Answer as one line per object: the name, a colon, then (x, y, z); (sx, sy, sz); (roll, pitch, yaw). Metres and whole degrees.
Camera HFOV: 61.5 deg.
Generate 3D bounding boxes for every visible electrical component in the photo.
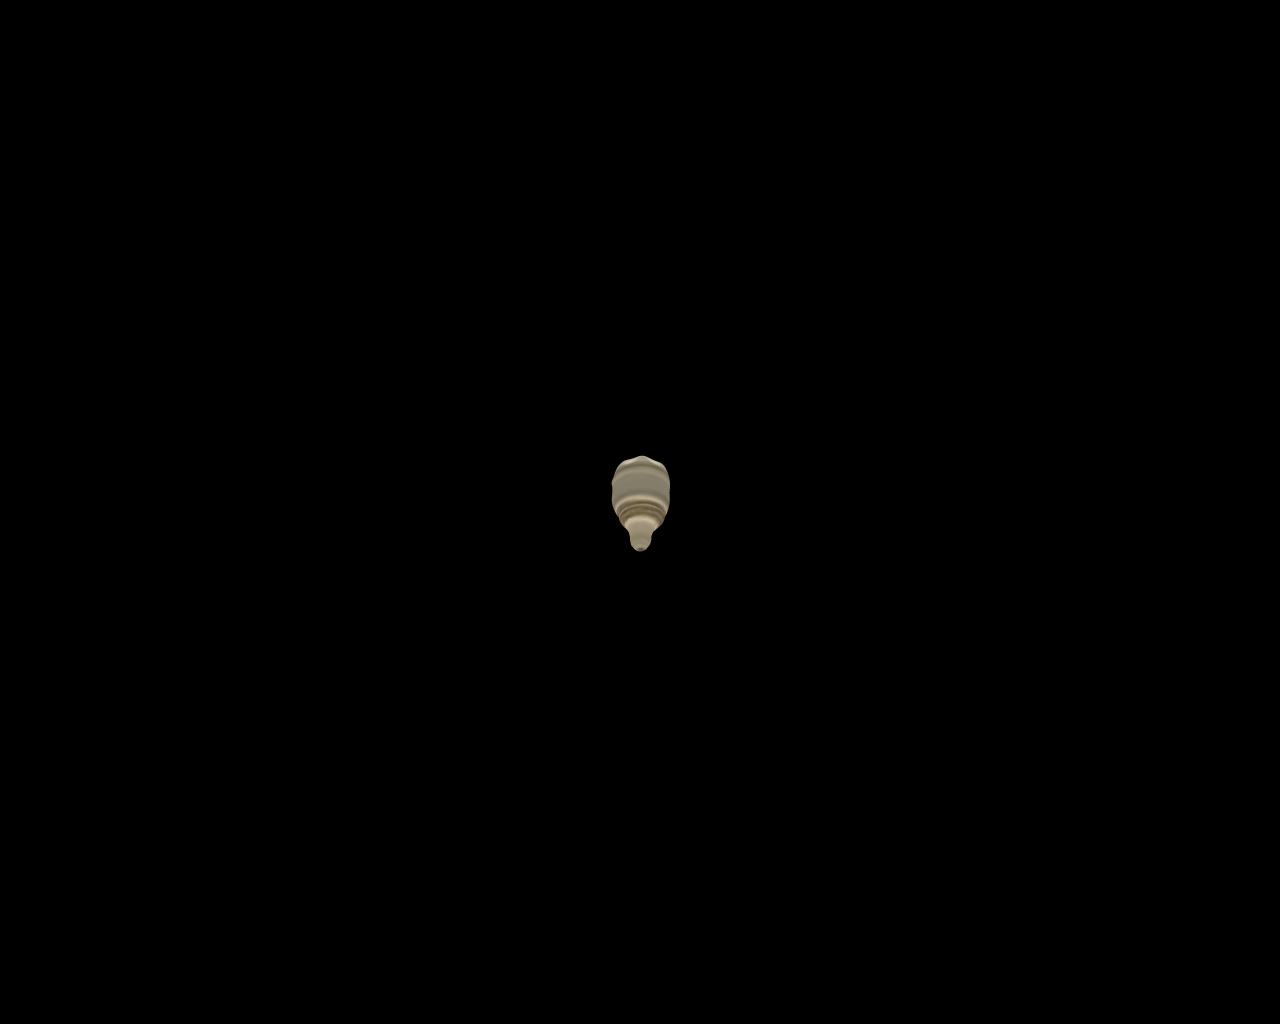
electrical component: (0.001, -0.003, 0.650); (0.035, 0.061, 0.035); (0, -35, 0)
